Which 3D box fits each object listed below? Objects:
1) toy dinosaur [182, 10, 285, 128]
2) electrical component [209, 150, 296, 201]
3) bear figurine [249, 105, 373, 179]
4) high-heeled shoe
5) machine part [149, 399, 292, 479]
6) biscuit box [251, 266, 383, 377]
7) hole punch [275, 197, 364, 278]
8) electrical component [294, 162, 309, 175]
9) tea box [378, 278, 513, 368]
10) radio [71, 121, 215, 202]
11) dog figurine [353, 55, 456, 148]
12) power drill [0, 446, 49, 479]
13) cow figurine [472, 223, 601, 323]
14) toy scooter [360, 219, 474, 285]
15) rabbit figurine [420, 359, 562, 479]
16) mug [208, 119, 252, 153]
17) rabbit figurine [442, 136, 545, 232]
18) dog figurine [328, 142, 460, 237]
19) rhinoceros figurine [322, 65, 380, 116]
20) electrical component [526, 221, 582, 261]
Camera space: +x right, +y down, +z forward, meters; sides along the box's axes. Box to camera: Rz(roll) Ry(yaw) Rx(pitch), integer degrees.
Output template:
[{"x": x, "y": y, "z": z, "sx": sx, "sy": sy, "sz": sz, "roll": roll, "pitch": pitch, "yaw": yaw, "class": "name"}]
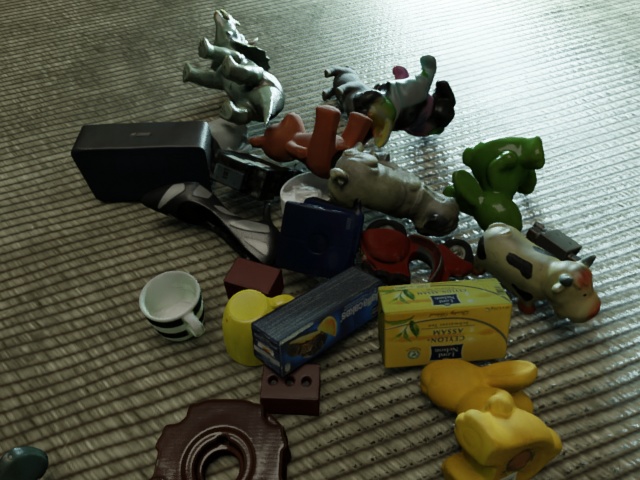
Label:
[{"x": -0.140, "y": -0.309, "z": 1.076, "sx": 0.192, "sy": 0.131, "sz": 0.405, "roll": -4, "pitch": 46, "yaw": -40, "class": "toy dinosaur"}, {"x": -0.124, "y": -0.114, "z": 0.940, "sx": 0.115, "sy": 0.058, "sz": 0.134, "roll": 23, "pitch": 16, "yaw": 24, "class": "electrical component"}, {"x": -0.024, "y": -0.183, "z": 0.941, "sx": 0.120, "sy": 0.131, "sz": 0.196, "roll": 1, "pitch": 24, "yaw": -44, "class": "bear figurine"}, {"x": -0.182, "y": -0.015, "z": 0.882, "sx": 0.249, "sy": 0.086, "sz": 0.145, "roll": 2, "pitch": 52, "yaw": 1, "class": "high-heeled shoe"}, {"x": -0.119, "y": 0.277, "z": 0.650, "sx": 0.179, "sy": 0.056, "sz": 0.179, "roll": -1, "pitch": 49, "yaw": 1, "class": "machine part"}, {"x": 0.003, "y": 0.107, "z": 0.748, "sx": 0.203, "sy": 0.059, "sz": 0.063, "roll": -26, "pitch": 36, "yaw": -36, "class": "biscuit box"}, {"x": -0.002, "y": -0.002, "z": 0.821, "sx": 0.116, "sy": 0.142, "sz": 0.092, "roll": 17, "pitch": 13, "yaw": 26, "class": "hole punch"}, {"x": -0.019, "y": -0.130, "z": 1.011, "sx": 0.063, "sy": 0.021, "sz": 0.094, "roll": 19, "pitch": 54, "yaw": 18, "class": "electrical component"}, {"x": 0.166, "y": 0.113, "z": 0.738, "sx": 0.170, "sy": 0.098, "sz": 0.068, "roll": -6, "pitch": 29, "yaw": -1, "class": "tea box"}, {"x": -0.304, "y": -0.136, "z": 0.959, "sx": 0.230, "sy": 0.131, "sz": 0.073, "roll": -1, "pitch": 49, "yaw": 3, "class": "radio"}, {"x": 0.147, "y": -0.225, "z": 1.000, "sx": 0.109, "sy": 0.191, "sz": 0.219, "roll": 6, "pitch": 53, "yaw": 49, "class": "dog figurine"}, {"x": -0.283, "y": 0.319, "z": 0.590, "sx": 0.207, "sy": 0.086, "sz": 0.232, "roll": 30, "pitch": 73, "yaw": 22, "class": "power drill"}, {"x": 0.316, "y": 0.045, "z": 0.779, "sx": 0.085, "sy": 0.127, "sz": 0.195, "roll": -33, "pitch": 53, "yaw": -19, "class": "cow figurine"}, {"x": 0.138, "y": 0.045, "z": 0.824, "sx": 0.184, "sy": 0.075, "sz": 0.135, "roll": 14, "pitch": 59, "yaw": 12, "class": "toy scooter"}, {"x": 0.200, "y": 0.204, "z": 0.664, "sx": 0.162, "sy": 0.121, "sz": 0.173, "roll": -21, "pitch": 33, "yaw": -17, "class": "rabbit figurine"}, {"x": -0.179, "y": -0.194, "z": 1.036, "sx": 0.110, "sy": 0.080, "sz": 0.107, "roll": 15, "pitch": 41, "yaw": 24, "class": "mug"}, {"x": 0.294, "y": -0.086, "z": 0.900, "sx": 0.159, "sy": 0.121, "sz": 0.170, "roll": 10, "pitch": 65, "yaw": 2, "class": "rabbit figurine"}, {"x": 0.122, "y": -0.068, "z": 0.861, "sx": 0.191, "sy": 0.121, "sz": 0.172, "roll": 28, "pitch": 26, "yaw": 25, "class": "dog figurine"}, {"x": 0.077, "y": -0.294, "z": 1.119, "sx": 0.112, "sy": 0.073, "sz": 0.190, "roll": -13, "pitch": 47, "yaw": -23, "class": "rhinoceros figurine"}, {"x": 0.370, "y": 0.015, "z": 0.858, "sx": 0.102, "sy": 0.045, "sz": 0.078, "roll": 40, "pitch": 34, "yaw": 27, "class": "electrical component"}]
